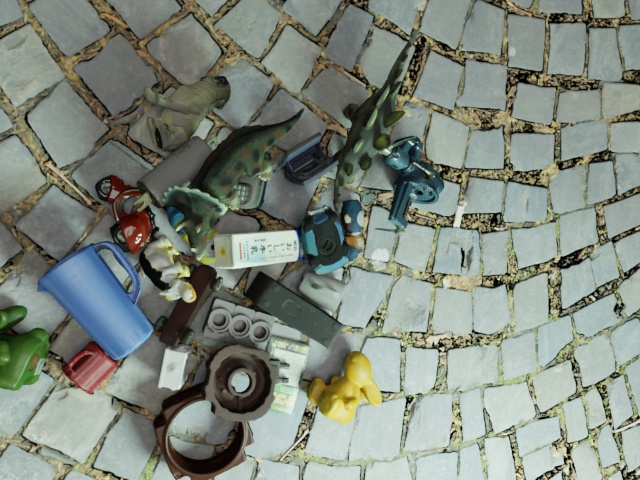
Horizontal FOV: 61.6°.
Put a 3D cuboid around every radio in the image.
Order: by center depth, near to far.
[{"bbox_3d":[-0.059,0.166,1.279,0.229,0.131,0.073,33,84,-14],"label":"radio"}]

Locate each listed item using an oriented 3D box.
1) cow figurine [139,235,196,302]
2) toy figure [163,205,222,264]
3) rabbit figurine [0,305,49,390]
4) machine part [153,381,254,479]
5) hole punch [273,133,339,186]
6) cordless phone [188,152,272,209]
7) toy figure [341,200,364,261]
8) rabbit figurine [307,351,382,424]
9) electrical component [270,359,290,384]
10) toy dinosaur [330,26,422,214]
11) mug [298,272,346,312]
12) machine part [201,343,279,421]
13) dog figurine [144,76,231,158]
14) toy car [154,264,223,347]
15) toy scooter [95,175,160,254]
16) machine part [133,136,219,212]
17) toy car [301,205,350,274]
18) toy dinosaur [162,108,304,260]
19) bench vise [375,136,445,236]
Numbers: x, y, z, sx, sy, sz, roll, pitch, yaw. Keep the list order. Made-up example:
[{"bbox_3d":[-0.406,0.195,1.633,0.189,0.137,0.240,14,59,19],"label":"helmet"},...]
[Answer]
[{"bbox_3d":[-0.345,0.079,1.199,0.098,0.068,0.167,-29,65,-6],"label":"cow figurine"},{"bbox_3d":[-0.288,-0.026,1.239,0.082,0.089,0.180,-43,93,-15],"label":"toy figure"},{"bbox_3d":[-0.669,0.217,1.118,0.170,0.121,0.159,19,92,-1],"label":"rabbit figurine"},{"bbox_3d":[-0.269,0.443,1.250,0.201,0.087,0.201,-21,95,-14],"label":"machine part"},{"bbox_3d":[-0.029,-0.184,1.288,0.142,0.116,0.092,-38,94,-14],"label":"hole punch"},{"bbox_3d":[-0.214,-0.153,1.258,0.184,0.089,0.146,10,89,-10],"label":"cordless phone"},{"bbox_3d":[0.082,-0.023,1.352,0.064,0.058,0.154,-5,91,-33],"label":"toy figure"},{"bbox_3d":[0.078,0.363,1.329,0.162,0.122,0.173,31,82,-19],"label":"rabbit figurine"},{"bbox_3d":[-0.120,0.322,1.308,0.094,0.021,0.063,5,89,-14],"label":"electrical component"},{"bbox_3d":[0.128,-0.283,1.291,0.105,0.199,0.471,21,87,-19],"label":"toy dinosaur"},{"bbox_3d":[0.001,0.122,1.314,0.107,0.109,0.080,23,90,-1],"label":"mug"},{"bbox_3d":[-0.181,0.321,1.214,0.179,0.056,0.179,5,77,-22],"label":"machine part"},{"bbox_3d":[-0.288,-0.284,1.233,0.190,0.121,0.172,-16,130,-32],"label":"dog figurine"},{"bbox_3d":[-0.299,0.148,1.230,0.089,0.053,0.202,22,71,8],"label":"toy car"},{"bbox_3d":[-0.413,-0.066,1.206,0.135,0.075,0.183,-18,91,-16],"label":"toy scooter"},{"bbox_3d":[-0.313,-0.150,1.178,0.243,0.079,0.079,-46,102,-22],"label":"machine part"},{"bbox_3d":[-0.003,-0.004,1.306,0.109,0.103,0.161,-23,106,-20],"label":"toy car"},{"bbox_3d":[-0.183,-0.157,1.134,0.131,0.192,0.404,37,89,1],"label":"toy dinosaur"},{"bbox_3d":[0.216,-0.131,1.342,0.223,0.129,0.240,35,68,-42],"label":"bench vise"}]
